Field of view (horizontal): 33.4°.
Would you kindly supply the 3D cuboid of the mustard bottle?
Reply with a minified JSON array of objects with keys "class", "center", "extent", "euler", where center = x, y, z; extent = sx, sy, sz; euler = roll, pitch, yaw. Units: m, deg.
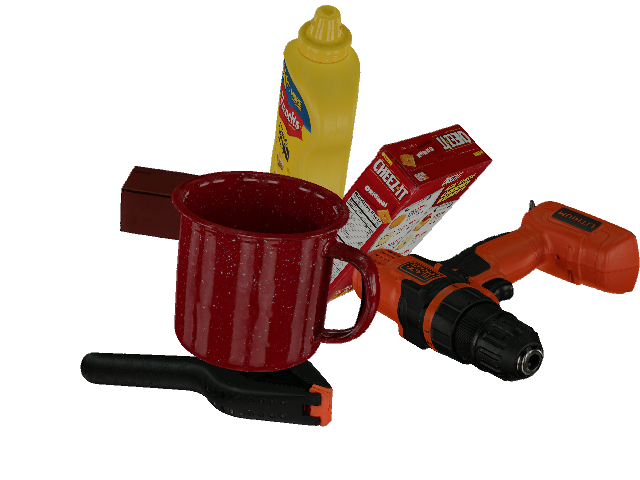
[{"class":"mustard bottle","center":[-0.004,-0.106,0.861],"extent":[0.058,0.096,0.192],"euler":[-7,-40,-15]}]

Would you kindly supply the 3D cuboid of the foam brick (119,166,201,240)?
[{"class":"foam brick","center":[-0.160,-0.038,1.091],"extent":[0.078,0.051,0.053],"euler":[9,31,3]}]

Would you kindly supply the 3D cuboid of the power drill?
[{"class":"power drill","center":[0.143,0.032,0.785],"extent":[0.187,0.057,0.185],"euler":[-17,28,-29]}]

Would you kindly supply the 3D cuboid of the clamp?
[{"class":"clamp","center":[-0.070,0.105,0.888],"extent":[0.210,0.036,0.164],"euler":[12,20,31]}]

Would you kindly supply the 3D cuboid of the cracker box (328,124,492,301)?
[{"class":"cracker box","center":[0.079,-0.032,1.248],"extent":[0.163,0.072,0.214],"euler":[-22,-24,-49]}]

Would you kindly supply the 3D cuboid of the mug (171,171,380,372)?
[{"class":"mug","center":[-0.024,0.019,0.565],"extent":[0.117,0.081,0.093],"euler":[14,24,17]}]
